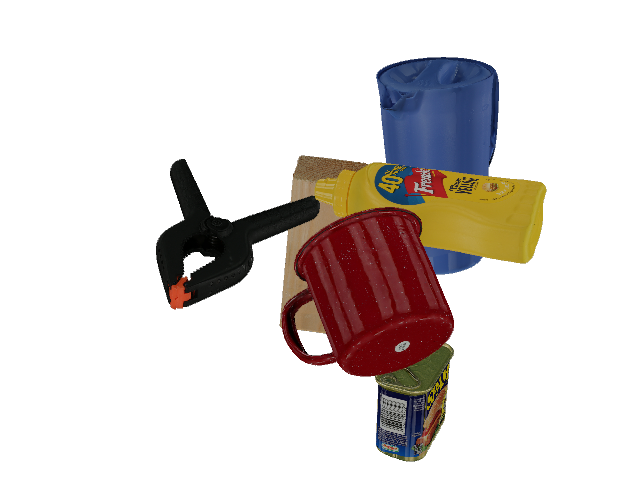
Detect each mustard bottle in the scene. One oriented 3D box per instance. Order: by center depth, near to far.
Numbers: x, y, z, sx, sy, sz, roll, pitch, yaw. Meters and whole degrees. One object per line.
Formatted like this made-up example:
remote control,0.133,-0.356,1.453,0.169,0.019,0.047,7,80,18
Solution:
mustard bottle,0.088,-0.029,0.897,0.192,0.058,0.096,9,30,16

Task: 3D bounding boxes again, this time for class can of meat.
can of meat,0.092,0.157,1.060,0.057,0.084,0.102,12,27,21

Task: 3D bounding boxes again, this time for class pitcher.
pitcher,0.146,-0.091,1.266,0.149,0.243,0.145,-4,25,2

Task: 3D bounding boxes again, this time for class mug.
mug,0.027,0.043,0.711,0.117,0.081,0.093,-27,-29,11

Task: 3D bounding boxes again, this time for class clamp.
clamp,-0.112,-0.009,1.061,0.165,0.036,0.209,20,39,14

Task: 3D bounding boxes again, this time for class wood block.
wood block,0.003,0.006,1.366,0.090,0.206,0.090,7,24,2
